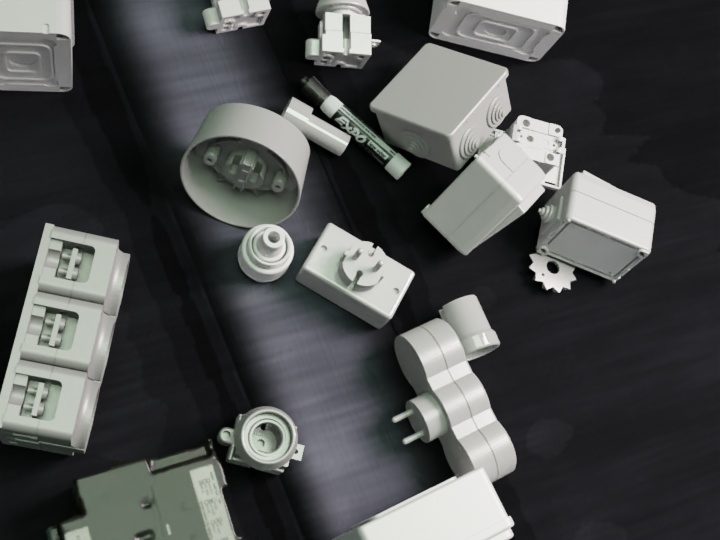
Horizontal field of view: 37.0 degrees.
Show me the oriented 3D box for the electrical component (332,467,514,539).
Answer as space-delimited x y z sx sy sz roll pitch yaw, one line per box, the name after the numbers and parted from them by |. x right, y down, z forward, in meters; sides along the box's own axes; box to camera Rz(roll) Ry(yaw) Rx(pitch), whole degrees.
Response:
0.044 0.199 0.805 0.109 0.108 0.056 -22 78 -19 | electrical component

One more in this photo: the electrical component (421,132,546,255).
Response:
0.103 -0.057 0.910 0.061 0.096 0.062 45 39 2 | electrical component

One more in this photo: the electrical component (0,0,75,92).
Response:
-0.265 -0.188 0.844 0.078 0.113 0.057 -1 76 -14 | electrical component

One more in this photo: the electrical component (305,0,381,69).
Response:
-0.015 -0.212 0.950 0.066 0.048 0.055 2 80 -13 | electrical component

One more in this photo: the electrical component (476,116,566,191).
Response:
0.146 -0.103 0.947 0.081 0.064 0.042 14 72 -10 | electrical component

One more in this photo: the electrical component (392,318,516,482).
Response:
0.061 0.115 0.865 0.074 0.052 0.138 -23 80 -19 | electrical component

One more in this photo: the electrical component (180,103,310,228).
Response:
-0.091 -0.085 0.867 0.099 0.099 0.064 21 63 -7 | electrical component

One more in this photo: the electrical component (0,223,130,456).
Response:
-0.217 0.055 0.793 0.062 0.089 0.150 12 71 -10 | electrical component

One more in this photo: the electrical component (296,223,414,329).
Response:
0.000 0.000 0.872 0.083 0.075 0.047 31 69 -3 | electrical component

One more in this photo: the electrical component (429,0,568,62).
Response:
0.126 -0.241 0.977 0.113 0.078 0.057 11 74 -10 | electrical component

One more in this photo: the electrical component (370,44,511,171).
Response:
0.072 -0.140 0.929 0.100 0.048 0.099 26 64 33 | electrical component

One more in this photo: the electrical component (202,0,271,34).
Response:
-0.109 -0.242 0.936 0.066 0.048 0.055 -15 85 -18 | electrical component

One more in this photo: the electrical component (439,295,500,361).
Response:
0.090 0.049 0.900 0.040 0.040 0.046 -16 73 -18 | electrical component

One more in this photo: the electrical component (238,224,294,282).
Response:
-0.074 -0.017 0.866 0.043 0.062 0.043 4 73 -13 | electrical component

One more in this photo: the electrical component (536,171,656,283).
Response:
0.201 -0.042 0.938 0.096 0.061 0.061 21 59 -9 | electrical component

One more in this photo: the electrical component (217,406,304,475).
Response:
-0.074 0.131 0.824 0.066 0.055 0.048 16 70 -9 | electrical component
